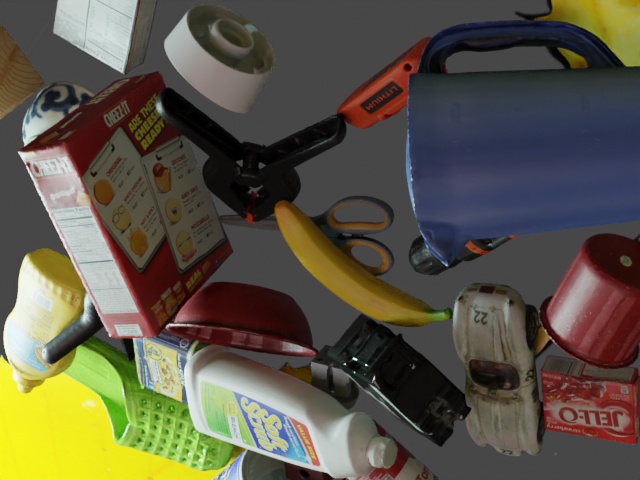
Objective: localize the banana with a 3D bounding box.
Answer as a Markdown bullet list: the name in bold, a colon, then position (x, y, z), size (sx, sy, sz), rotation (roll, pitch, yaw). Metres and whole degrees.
- **banana**: position (0.034, 0.032, 1.033), size (0.198, 0.037, 0.070), rotation (32, 133, 1)

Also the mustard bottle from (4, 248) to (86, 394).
- **mustard bottle**: position (-0.335, 0.111, 1.293), size (0.096, 0.058, 0.192), rotation (32, 119, 14)

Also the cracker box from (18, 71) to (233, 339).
- **cracker box**: position (-0.185, -0.034, 1.058), size (0.072, 0.164, 0.213), rotation (-6, 118, 31)

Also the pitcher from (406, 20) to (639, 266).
- **pitcher**: position (0.185, -0.079, 0.800), size (0.243, 0.145, 0.149), rotation (-4, 120, 9)

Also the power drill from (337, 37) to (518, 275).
- **power drill**: position (0.103, -0.068, 0.933), size (0.187, 0.057, 0.185), rotation (47, 129, -9)

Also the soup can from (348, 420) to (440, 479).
- **soup can**: position (0.075, 0.256, 1.166), size (0.102, 0.068, 0.069), rotation (42, 133, -2)

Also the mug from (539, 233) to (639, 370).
- **mug**: position (0.256, 0.051, 0.908), size (0.117, 0.093, 0.082), rotation (10, 127, -13)

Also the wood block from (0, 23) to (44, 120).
- **wood block**: position (-0.408, -0.146, 1.165), size (0.207, 0.090, 0.090), rotation (-25, 107, 40)

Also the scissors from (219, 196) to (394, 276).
- **scissors**: position (-0.007, 0.001, 1.074), size (0.202, 0.016, 0.096), rotation (-10, 115, 36)

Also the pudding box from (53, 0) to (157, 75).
- **pudding box**: position (-0.204, -0.228, 1.020), size (0.090, 0.039, 0.114), rotation (30, 134, 9)

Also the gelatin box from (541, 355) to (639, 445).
- **gelatin box**: position (0.256, 0.151, 1.008), size (0.089, 0.030, 0.073), rotation (6, 124, 28)

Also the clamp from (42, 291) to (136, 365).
- **clamp**: position (-0.235, 0.087, 1.237), size (0.172, 0.120, 0.039), rotation (-49, 57, 27)

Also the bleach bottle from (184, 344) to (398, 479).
- **bleach bottle**: position (-0.030, 0.186, 1.126), size (0.251, 0.067, 0.102), rotation (11, 117, 37)

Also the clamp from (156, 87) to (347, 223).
- **clamp**: position (-0.073, -0.074, 0.989), size (0.164, 0.036, 0.210), rotation (13, 156, -5)

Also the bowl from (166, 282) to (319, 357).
- **bowl**: position (-0.076, 0.081, 1.113), size (0.162, 0.055, 0.162), rotation (9, 167, 2)

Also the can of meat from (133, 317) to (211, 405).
- **can of meat**: position (-0.166, 0.139, 1.239), size (0.084, 0.057, 0.102), rotation (17, 128, 23)

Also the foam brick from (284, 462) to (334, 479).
- **foam brick**: position (-0.009, 0.234, 1.213), size (0.053, 0.051, 0.078), rotation (10, 126, 26)

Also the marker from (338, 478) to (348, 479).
- **marker**: position (0.027, 0.287, 1.250), size (0.020, 0.020, 0.121), rotation (41, 133, 0)

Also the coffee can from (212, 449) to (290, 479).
- **coffee can**: position (-0.080, 0.310, 1.273), size (0.103, 0.102, 0.141), rotation (42, 133, -1)
